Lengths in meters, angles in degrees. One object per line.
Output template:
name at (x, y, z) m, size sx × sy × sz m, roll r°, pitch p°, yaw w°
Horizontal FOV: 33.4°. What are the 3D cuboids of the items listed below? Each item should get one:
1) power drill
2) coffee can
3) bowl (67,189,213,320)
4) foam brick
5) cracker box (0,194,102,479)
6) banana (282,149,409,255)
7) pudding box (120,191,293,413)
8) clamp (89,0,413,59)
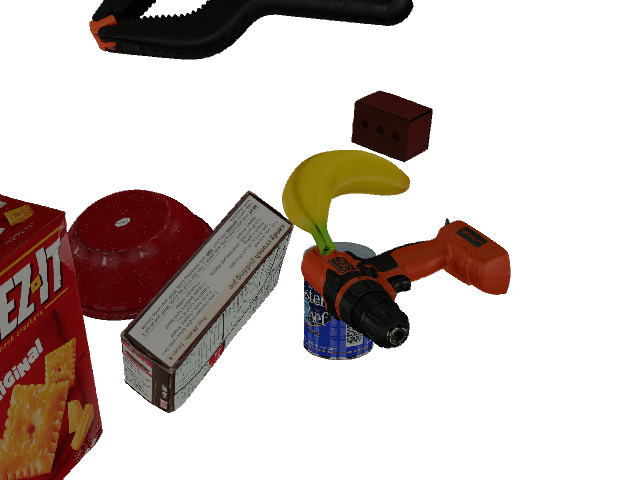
power drill at (0.094, 0.040, 1.077) m, size 0.187 × 0.057 × 0.185 m, roll -12°, pitch 28°, yaw -22°
coffee can at (0.026, 0.085, 1.518) m, size 0.103 × 0.140 × 0.103 m, roll 0°, pitch 21°, yaw 0°
bowl at (-0.181, 0.001, 1.014) m, size 0.162 × 0.055 × 0.162 m, roll -6°, pitch 41°, yaw 5°
foam brick at (0.081, -0.132, 1.223) m, size 0.078 × 0.053 × 0.051 m, roll 24°, pitch 35°, yaw 31°
cracker box at (-0.235, 0.101, 0.757) m, size 0.072 × 0.214 × 0.164 m, roll 12°, pitch 35°, yaw 20°
banana at (0.016, -0.041, 0.859) m, size 0.037 × 0.069 × 0.197 m, roll -34°, pitch 2°, yaw 30°
pudding box at (-0.065, 0.037, 0.610) m, size 0.039 × 0.113 × 0.090 m, roll 34°, pitch -24°, yaw 8°
clamp at (-0.052, -0.174, 0.724) m, size 0.210 × 0.165 × 0.036 m, roll -32°, pitch -18°, yaw -6°
